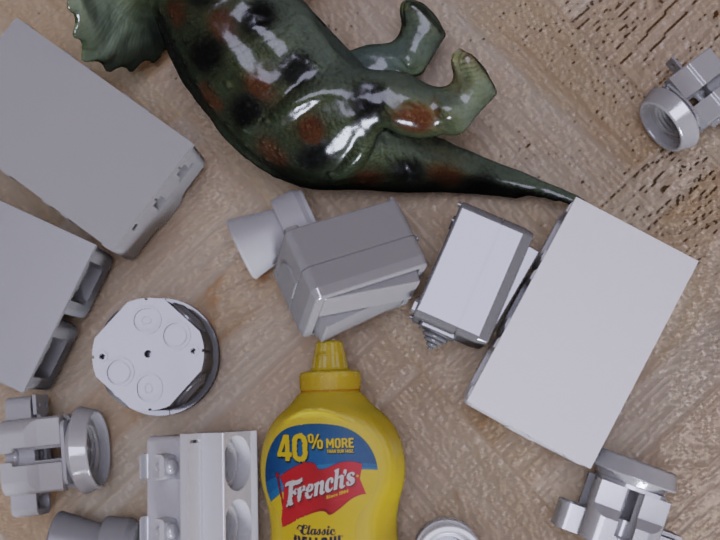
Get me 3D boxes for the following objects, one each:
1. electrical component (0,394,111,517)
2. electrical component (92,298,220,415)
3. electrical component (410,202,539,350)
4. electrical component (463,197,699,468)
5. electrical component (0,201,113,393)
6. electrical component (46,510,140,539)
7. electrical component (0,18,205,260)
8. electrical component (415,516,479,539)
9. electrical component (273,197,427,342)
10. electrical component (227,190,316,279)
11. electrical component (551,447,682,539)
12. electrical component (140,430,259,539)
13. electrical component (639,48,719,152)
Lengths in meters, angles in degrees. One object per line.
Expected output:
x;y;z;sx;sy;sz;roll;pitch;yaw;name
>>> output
-0.201;0.121;0.713;0.057;0.058;0.078;-6;83;4;electrical component
-0.137;0.058;0.722;0.080;0.051;0.080;0;83;2;electrical component
0.074;0.013;0.716;0.061;0.061;0.096;24;84;4;electrical component
0.142;0.042;0.711;0.089;0.061;0.150;29;84;5;electrical component
-0.277;-0.003;0.729;0.186;0.060;0.105;24;84;5;electrical component
-0.175;0.184;0.711;0.055;0.045;0.045;5;83;2;electrical component
-0.194;-0.087;0.737;0.150;0.061;0.089;36;85;6;electrical component
0.057;0.185;0.698;0.045;0.055;0.045;0;83;2;electrical component
0.000;0.000;0.706;0.096;0.061;0.061;-17;67;-21;electrical component
-0.057;-0.025;0.734;0.055;0.045;0.045;-25;83;-2;electrical component
0.172;0.151;0.698;0.078;0.058;0.057;20;86;3;electrical component
-0.104;0.167;0.700;0.063;0.079;0.121;-5;82;23;electrical component
0.226;-0.113;0.737;0.055;0.048;0.066;-36;83;-11;electrical component
